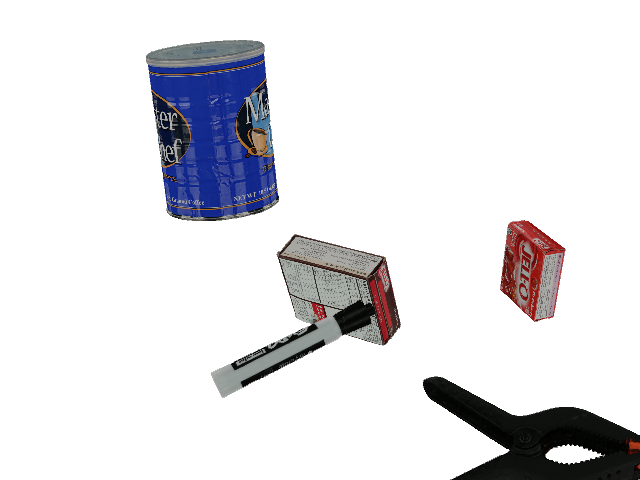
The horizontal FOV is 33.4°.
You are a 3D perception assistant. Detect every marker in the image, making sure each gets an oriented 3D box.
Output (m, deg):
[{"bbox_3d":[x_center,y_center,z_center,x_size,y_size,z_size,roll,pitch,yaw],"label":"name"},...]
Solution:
[{"bbox_3d":[-0.017,0.073,0.734,0.121,0.020,0.020,-25,4,-9],"label":"marker"}]

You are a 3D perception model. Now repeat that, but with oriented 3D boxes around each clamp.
[{"bbox_3d":[0.167,0.186,0.896,0.210,0.036,0.164,3,40,23],"label":"clamp"}]

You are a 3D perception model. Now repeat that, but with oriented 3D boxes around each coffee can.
[{"bbox_3d":[-0.094,-0.099,0.940,0.103,0.140,0.103,-5,18,1],"label":"coffee can"}]

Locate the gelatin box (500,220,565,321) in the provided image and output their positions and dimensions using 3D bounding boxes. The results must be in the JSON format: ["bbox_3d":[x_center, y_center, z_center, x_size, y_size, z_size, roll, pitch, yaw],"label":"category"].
[{"bbox_3d":[0.231,0.033,1.175,0.030,0.089,0.073,-9,30,-20],"label":"gelatin box"}]

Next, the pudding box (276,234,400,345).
[{"bbox_3d":[0.018,0.048,1.054,0.114,0.090,0.039,13,44,32],"label":"pudding box"}]
